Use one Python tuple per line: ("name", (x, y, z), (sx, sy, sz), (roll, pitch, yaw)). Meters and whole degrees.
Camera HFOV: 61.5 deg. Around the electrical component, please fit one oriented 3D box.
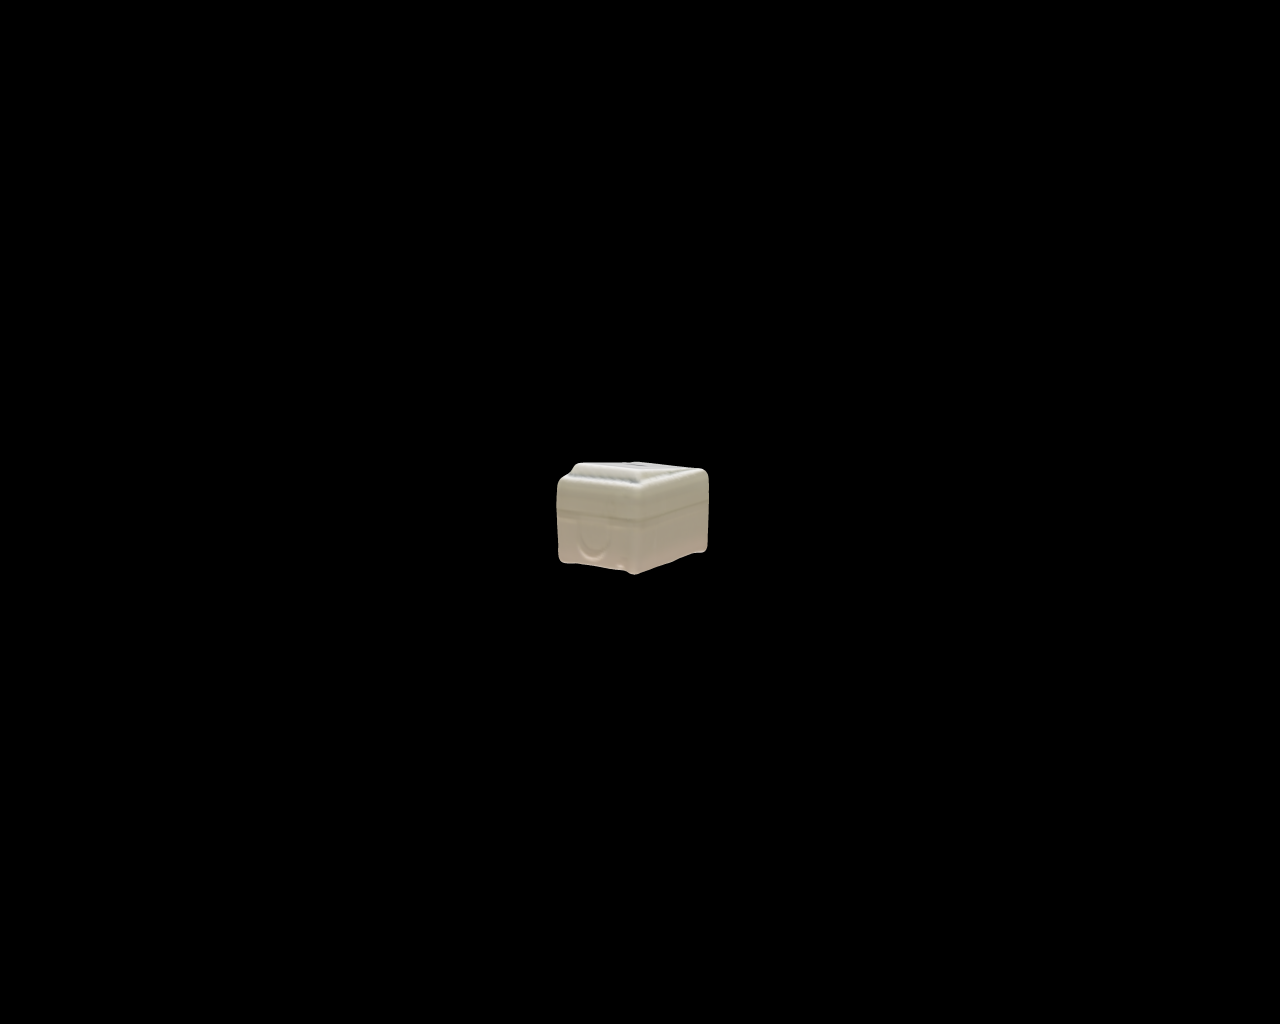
("electrical component", (0.001, -0.003, 0.650), (0.062, 0.061, 0.096), (8, 14, 35))
